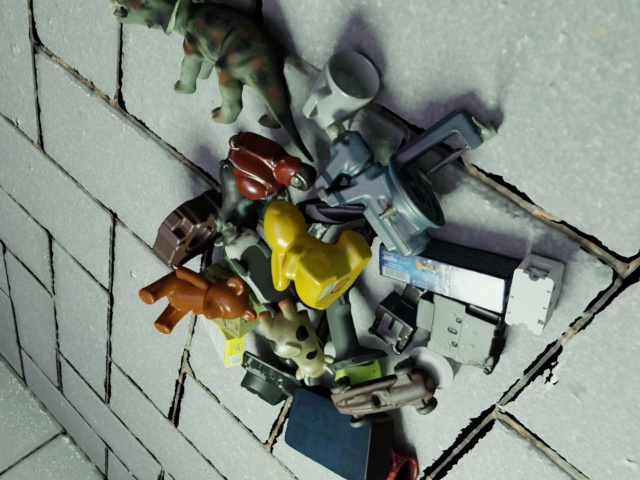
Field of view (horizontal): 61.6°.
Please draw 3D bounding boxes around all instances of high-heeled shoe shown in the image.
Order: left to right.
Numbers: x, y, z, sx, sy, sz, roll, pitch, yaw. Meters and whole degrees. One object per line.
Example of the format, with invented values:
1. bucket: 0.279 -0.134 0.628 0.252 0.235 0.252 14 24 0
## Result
1. high-heeled shoe: -0.002 -0.003 0.912 0.249 0.086 0.145 9 111 51

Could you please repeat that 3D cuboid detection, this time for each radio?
1. radio: 0.034 0.377 1.063 0.230 0.073 0.131 8 88 45

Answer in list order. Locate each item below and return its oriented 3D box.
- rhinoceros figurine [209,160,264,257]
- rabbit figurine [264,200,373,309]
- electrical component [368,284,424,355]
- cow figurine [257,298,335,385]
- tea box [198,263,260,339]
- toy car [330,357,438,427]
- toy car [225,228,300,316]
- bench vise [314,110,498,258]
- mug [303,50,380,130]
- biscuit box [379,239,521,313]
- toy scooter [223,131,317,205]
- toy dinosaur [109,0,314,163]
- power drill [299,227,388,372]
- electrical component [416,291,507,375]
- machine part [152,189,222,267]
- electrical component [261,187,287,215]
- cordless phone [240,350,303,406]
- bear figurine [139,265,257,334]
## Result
1. rhinoceros figurine: -0.150 -0.058 0.997 0.073 0.112 0.190 18 117 31
2. rabbit figurine: -0.022 0.015 0.838 0.173 0.122 0.162 48 152 14
3. electrical component: 0.135 0.126 0.898 0.075 0.048 0.119 38 135 18
4. cow figurine: -0.035 0.195 1.003 0.085 0.194 0.127 -25 64 7
5. tea box: -0.202 0.128 1.160 0.170 0.098 0.068 29 130 28
6. toy car: 0.101 0.262 0.906 0.202 0.053 0.089 -24 100 32
7. toy car: -0.101 0.068 1.001 0.056 0.073 0.201 36 161 56
8. bench vise: 0.120 -0.103 0.736 0.240 0.129 0.223 -34 79 26
9. mug: 0.020 -0.201 0.774 0.081 0.109 0.107 49 149 2
10. biscuit box: 0.185 0.042 0.793 0.203 0.063 0.059 17 125 35
11. toy scooter: -0.099 -0.115 0.837 0.135 0.075 0.184 27 164 -27
12. toy dinosaur: -0.140 -0.298 0.853 0.405 0.131 0.192 32 132 15
13. power drill: 0.042 0.110 0.908 0.232 0.086 0.207 -42 66 55
14. electrical component: 0.215 0.126 0.820 0.134 0.058 0.114 19 123 32
15. machine part: -0.248 -0.020 1.066 0.056 0.179 0.179 45 135 8
16. electrical component: -0.082 -0.067 0.951 0.094 0.021 0.063 17 93 68
17. cordless phone: -0.105 0.249 1.173 0.147 0.089 0.184 19 114 35
18. bear figurine: -0.231 0.123 1.044 0.196 0.132 0.120 13 132 34
